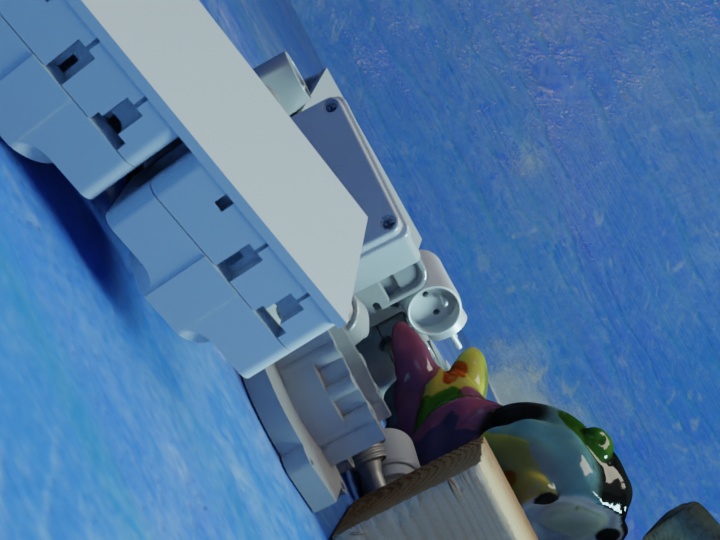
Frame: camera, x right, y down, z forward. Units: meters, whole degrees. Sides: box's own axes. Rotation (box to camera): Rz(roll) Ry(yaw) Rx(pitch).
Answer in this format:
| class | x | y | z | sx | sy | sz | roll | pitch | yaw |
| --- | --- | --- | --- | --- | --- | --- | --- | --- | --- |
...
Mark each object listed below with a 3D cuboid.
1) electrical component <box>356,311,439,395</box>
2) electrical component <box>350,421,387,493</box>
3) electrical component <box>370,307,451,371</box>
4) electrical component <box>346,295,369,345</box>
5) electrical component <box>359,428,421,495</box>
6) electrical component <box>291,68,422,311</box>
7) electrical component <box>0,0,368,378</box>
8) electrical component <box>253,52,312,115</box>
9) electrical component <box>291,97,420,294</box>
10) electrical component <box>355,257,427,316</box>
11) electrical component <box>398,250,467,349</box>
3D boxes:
| class | x | y | z | sx | sy | sz | roll | pitch | yaw |
| --- | --- | --- | --- | --- | --- | --- | --- | --- | --- |
| electrical component | 0.031 | 0.083 | 0.906 | 0.053 | 0.059 | 0.095 | 65 | 7 | 31 |
| electrical component | 0.001 | 0.110 | 0.669 | 0.061 | 0.035 | 0.035 | 68 | 8 | 21 |
| electrical component | 0.042 | 0.075 | 1.027 | 0.186 | 0.060 | 0.105 | 66 | 7 | 31 |
| electrical component | -0.021 | 0.032 | 0.788 | 0.043 | 0.043 | 0.062 | 66 | 8 | 30 |
| electrical component | 0.021 | 0.136 | 0.689 | 0.040 | 0.040 | 0.078 | 58 | 7 | -31 |
| electrical component | -0.023 | -0.062 | 0.927 | 0.186 | 0.060 | 0.105 | 59 | 30 | -26 |
| electrical component | -0.080 | -0.056 | 0.451 | 0.186 | 0.060 | 0.105 | 51 | 20 | -18 |
| electrical component | -0.080 | -0.128 | 0.837 | 0.043 | 0.077 | 0.079 | 59 | 7 | -26 |
| electrical component | -0.034 | -0.035 | 0.671 | 0.108 | 0.109 | 0.056 | 65 | 4 | 24 |
| electrical component | 0.000 | 0.000 | 0.848 | 0.053 | 0.095 | 0.059 | 60 | 6 | -21 |
| electrical component | 0.062 | 0.031 | 0.886 | 0.079 | 0.044 | 0.077 | 57 | 6 | -23 |
